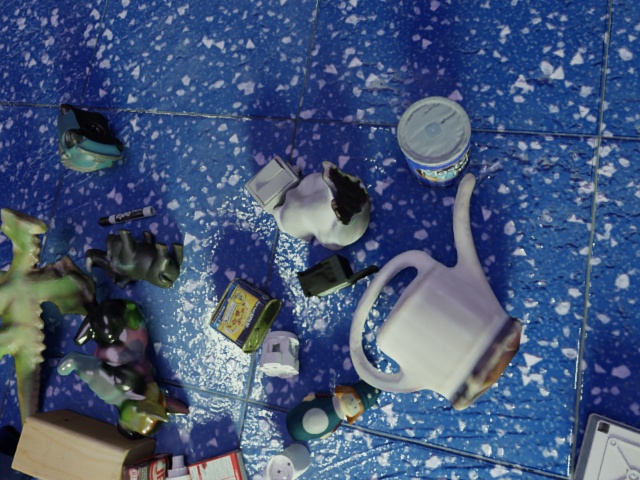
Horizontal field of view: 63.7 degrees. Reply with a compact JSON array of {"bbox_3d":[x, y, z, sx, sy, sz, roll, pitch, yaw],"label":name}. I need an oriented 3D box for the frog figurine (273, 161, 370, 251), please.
[{"bbox_3d":[0.003,-0.043,0.858,0.157,0.124,0.138,-37,77,45],"label":"frog figurine"}]

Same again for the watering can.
[{"bbox_3d":[0.193,0.088,0.753,0.226,0.103,0.347,37,92,19],"label":"watering can"}]

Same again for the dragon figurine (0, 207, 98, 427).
[{"bbox_3d":[-0.511,0.140,0.941,0.241,0.123,0.410,-21,90,17],"label":"dragon figurine"}]
